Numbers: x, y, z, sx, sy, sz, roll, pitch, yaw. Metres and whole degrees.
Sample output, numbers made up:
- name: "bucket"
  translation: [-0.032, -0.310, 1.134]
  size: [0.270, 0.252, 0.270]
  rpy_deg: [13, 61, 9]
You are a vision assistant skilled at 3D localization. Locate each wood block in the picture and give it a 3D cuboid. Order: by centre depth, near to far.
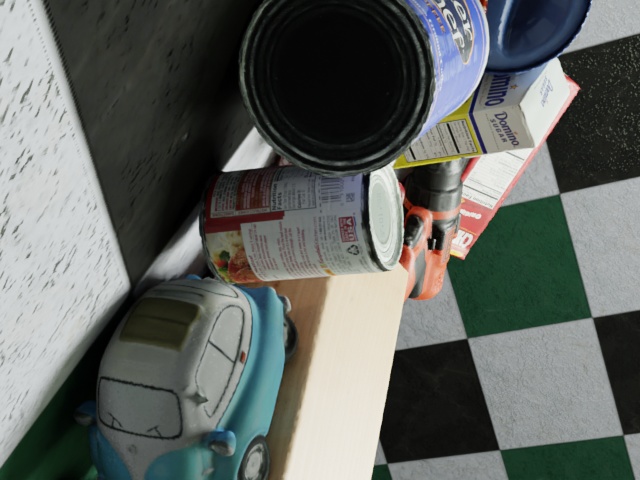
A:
- name: "wood block"
  translation: [-0.013, 0.094, 0.731]
  size: [0.090, 0.090, 0.206]
  rpy_deg: [-14, -131, 35]

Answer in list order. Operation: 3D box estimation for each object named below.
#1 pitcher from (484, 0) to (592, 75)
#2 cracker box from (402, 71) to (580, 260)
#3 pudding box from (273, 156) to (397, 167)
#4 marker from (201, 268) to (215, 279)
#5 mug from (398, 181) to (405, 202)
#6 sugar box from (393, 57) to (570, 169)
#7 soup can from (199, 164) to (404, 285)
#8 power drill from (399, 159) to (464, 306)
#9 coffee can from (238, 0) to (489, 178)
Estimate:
- name: "pitcher"
  translation: [0.157, -0.218, 0.891]
  size: [0.242, 0.149, 0.145]
  rpy_deg: [-49, 140, -65]
- name: "cracker box"
  translation: [0.152, -0.112, 1.098]
  size: [0.214, 0.072, 0.164]
  rpy_deg: [-59, -150, 21]
- name: "pudding box"
  translation: [0.021, -0.073, 0.765]
  size: [0.089, 0.039, 0.114]
  rpy_deg: [-2, 129, -51]
- name: "marker"
  translation: [-0.080, 0.037, 0.739]
  size: [0.121, 0.020, 0.020]
  rpy_deg: [-54, 171, -26]
- name: "mug"
  translation: [0.039, -0.016, 1.047]
  size: [0.117, 0.081, 0.093]
  rpy_deg: [-62, 171, 25]
- name: "sugar box"
  translation: [0.105, -0.102, 0.873]
  size: [0.177, 0.048, 0.093]
  rpy_deg: [-9, -151, 37]
- name: "soup can"
  translation: [-0.010, -0.011, 0.615]
  size: [0.068, 0.102, 0.068]
  rpy_deg: [-5, 90, -69]
- name: "power drill"
  translation: [0.070, 0.007, 0.930]
  size: [0.187, 0.057, 0.184]
  rpy_deg: [-43, 146, -47]
- name: "coffee can"
  translation: [0.029, -0.100, 0.582]
  size: [0.103, 0.103, 0.140]
  rpy_deg: [-62, 171, 24]
